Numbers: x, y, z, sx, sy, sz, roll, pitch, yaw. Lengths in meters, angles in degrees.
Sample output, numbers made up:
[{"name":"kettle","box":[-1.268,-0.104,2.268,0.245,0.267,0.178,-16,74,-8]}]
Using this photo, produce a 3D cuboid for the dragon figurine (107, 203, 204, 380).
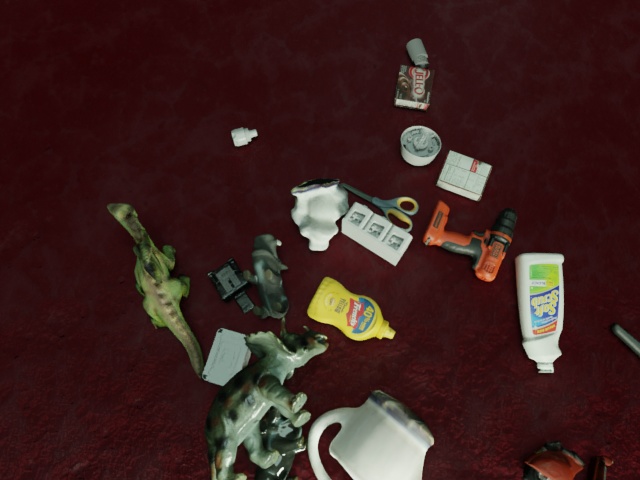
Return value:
[{"name":"dragon figurine","box":[-0.342,0.091,1.078,0.123,0.238,0.415,-29,70,-13]}]

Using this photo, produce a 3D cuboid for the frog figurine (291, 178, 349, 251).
[{"name":"frog figurine","box":[0.004,-0.061,1.208,0.138,0.124,0.157,-15,107,-12]}]

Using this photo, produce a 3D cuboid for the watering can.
[{"name":"watering can","box":[0.137,0.442,0.990,0.351,0.102,0.226,35,76,28]}]
